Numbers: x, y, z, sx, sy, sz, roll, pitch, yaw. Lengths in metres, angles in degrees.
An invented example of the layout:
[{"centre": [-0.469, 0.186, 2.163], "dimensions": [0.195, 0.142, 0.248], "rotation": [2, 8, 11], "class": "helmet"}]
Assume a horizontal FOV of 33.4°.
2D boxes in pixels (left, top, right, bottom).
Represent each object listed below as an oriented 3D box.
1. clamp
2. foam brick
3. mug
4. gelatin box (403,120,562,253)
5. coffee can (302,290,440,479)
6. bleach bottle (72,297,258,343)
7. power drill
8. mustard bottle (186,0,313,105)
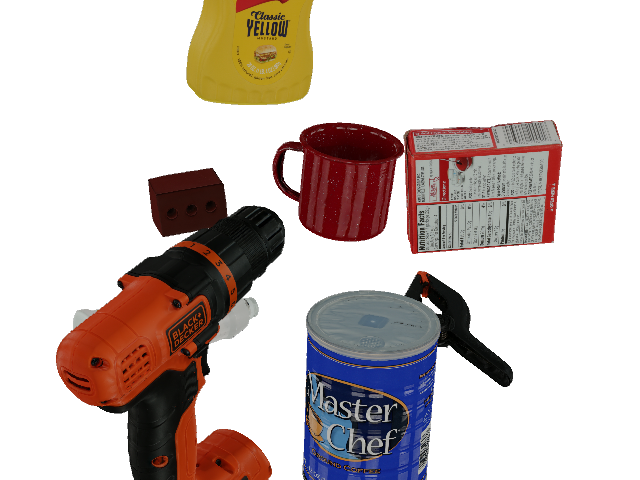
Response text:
[{"centre": [0.141, 0.102, 1.162], "dimensions": [0.120, 0.171, 0.039], "rotation": [4, -44, -6], "class": "clamp"}, {"centre": [-0.149, -0.043, 1.194], "dimensions": [0.078, 0.053, 0.051], "rotation": [-12, 29, -14], "class": "foam brick"}, {"centre": [0.012, -0.054, 0.959], "dimensions": [0.117, 0.081, 0.093], "rotation": [13, 27, 11], "class": "mug"}, {"centre": [0.095, -0.031, 0.633], "dimensions": [0.089, 0.073, 0.030], "rotation": [-4, 39, 2], "class": "gelatin box"}, {"centre": [0.038, 0.124, 0.840], "dimensions": [0.103, 0.140, 0.103], "rotation": [2, 23, -1], "class": "coffee can"}, {"centre": [-0.195, 0.111, 1.425], "dimensions": [0.250, 0.068, 0.103], "rotation": [-12, 27, -39], "class": "bleach bottle"}, {"centre": [-0.076, 0.088, 0.665], "dimensions": [0.057, 0.188, 0.184], "rotation": [15, 37, 32], "class": "power drill"}, {"centre": [-0.043, -0.198, 0.792], "dimensions": [0.096, 0.192, 0.058], "rotation": [-3, 29, -24], "class": "mustard bottle"}]
